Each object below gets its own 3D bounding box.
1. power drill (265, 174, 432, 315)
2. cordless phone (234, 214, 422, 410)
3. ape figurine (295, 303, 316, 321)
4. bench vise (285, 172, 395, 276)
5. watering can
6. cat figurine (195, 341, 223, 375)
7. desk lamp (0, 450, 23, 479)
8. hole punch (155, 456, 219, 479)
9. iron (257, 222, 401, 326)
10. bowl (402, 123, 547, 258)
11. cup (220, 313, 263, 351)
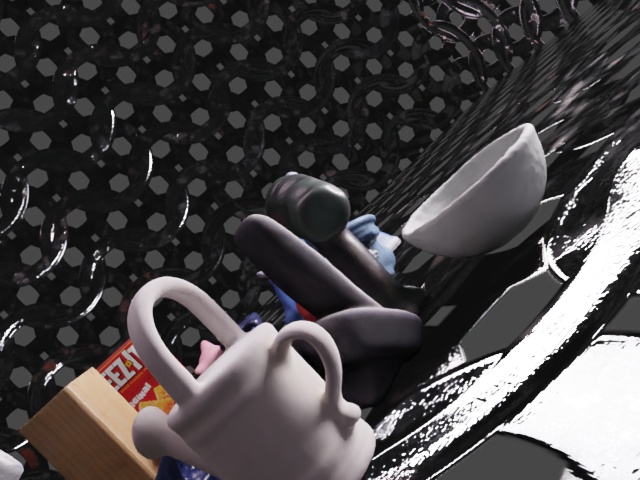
[{"bbox_3d":[0.018,0.009,0.636,0.076,0.208,0.229,-43,3,-7],"label":"power drill"},{"bbox_3d":[-0.014,0.062,0.516,0.094,0.185,0.147,-45,3,-40],"label":"cordless phone"},{"bbox_3d":[-0.014,0.101,0.965,0.077,0.092,0.076,-41,3,41],"label":"ape figurine"},{"bbox_3d":[0.016,-0.005,0.796,0.121,0.220,0.207,-43,3,9],"label":"bench vise"},{"bbox_3d":[-0.066,0.111,0.409,0.173,0.194,0.101,-43,3,1],"label":"watering can"},{"bbox_3d":[-0.174,0.227,1.094,0.128,0.118,0.067,-44,3,-22],"label":"cat figurine"},{"bbox_3d":[-0.280,0.294,0.488,0.203,0.213,0.118,-44,3,-24],"label":"desk lamp"},{"bbox_3d":[-0.142,0.240,0.638,0.101,0.091,0.109,-42,3,23],"label":"hole punch"},{"bbox_3d":[0.010,0.039,1.074,0.258,0.141,0.118,-43,3,6],"label":"iron"},{"bbox_3d":[0.167,-0.035,0.576,0.167,0.075,0.167,-43,2,3],"label":"bowl"},{"bbox_3d":[-0.115,0.190,1.040,0.092,0.095,0.117,-45,3,-40],"label":"cup"}]
